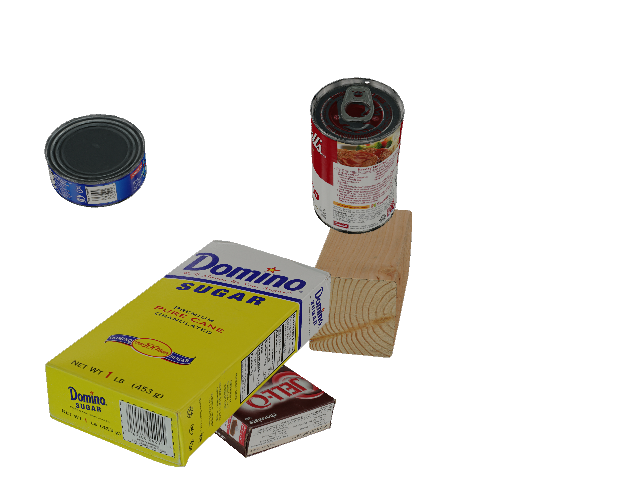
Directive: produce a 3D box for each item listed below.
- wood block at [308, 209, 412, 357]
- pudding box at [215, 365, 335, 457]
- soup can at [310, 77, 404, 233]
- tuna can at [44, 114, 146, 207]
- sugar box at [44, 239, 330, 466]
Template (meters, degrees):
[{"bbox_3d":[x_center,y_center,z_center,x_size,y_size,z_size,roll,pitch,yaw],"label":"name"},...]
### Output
[{"bbox_3d":[0.049,0.040,1.193,0.091,0.090,0.206,5,23,8],"label":"wood block"},{"bbox_3d":[-0.056,0.161,1.037,0.113,0.039,0.090,-13,29,-41],"label":"pudding box"},{"bbox_3d":[0.027,-0.062,0.803,0.068,0.068,0.102,0,-40,1],"label":"soup can"},{"bbox_3d":[-0.195,-0.069,0.931,0.086,0.086,0.034,0,-41,-4],"label":"tuna can"},{"bbox_3d":[-0.074,0.060,0.651,0.093,0.048,0.176,16,34,23],"label":"sugar box"}]
